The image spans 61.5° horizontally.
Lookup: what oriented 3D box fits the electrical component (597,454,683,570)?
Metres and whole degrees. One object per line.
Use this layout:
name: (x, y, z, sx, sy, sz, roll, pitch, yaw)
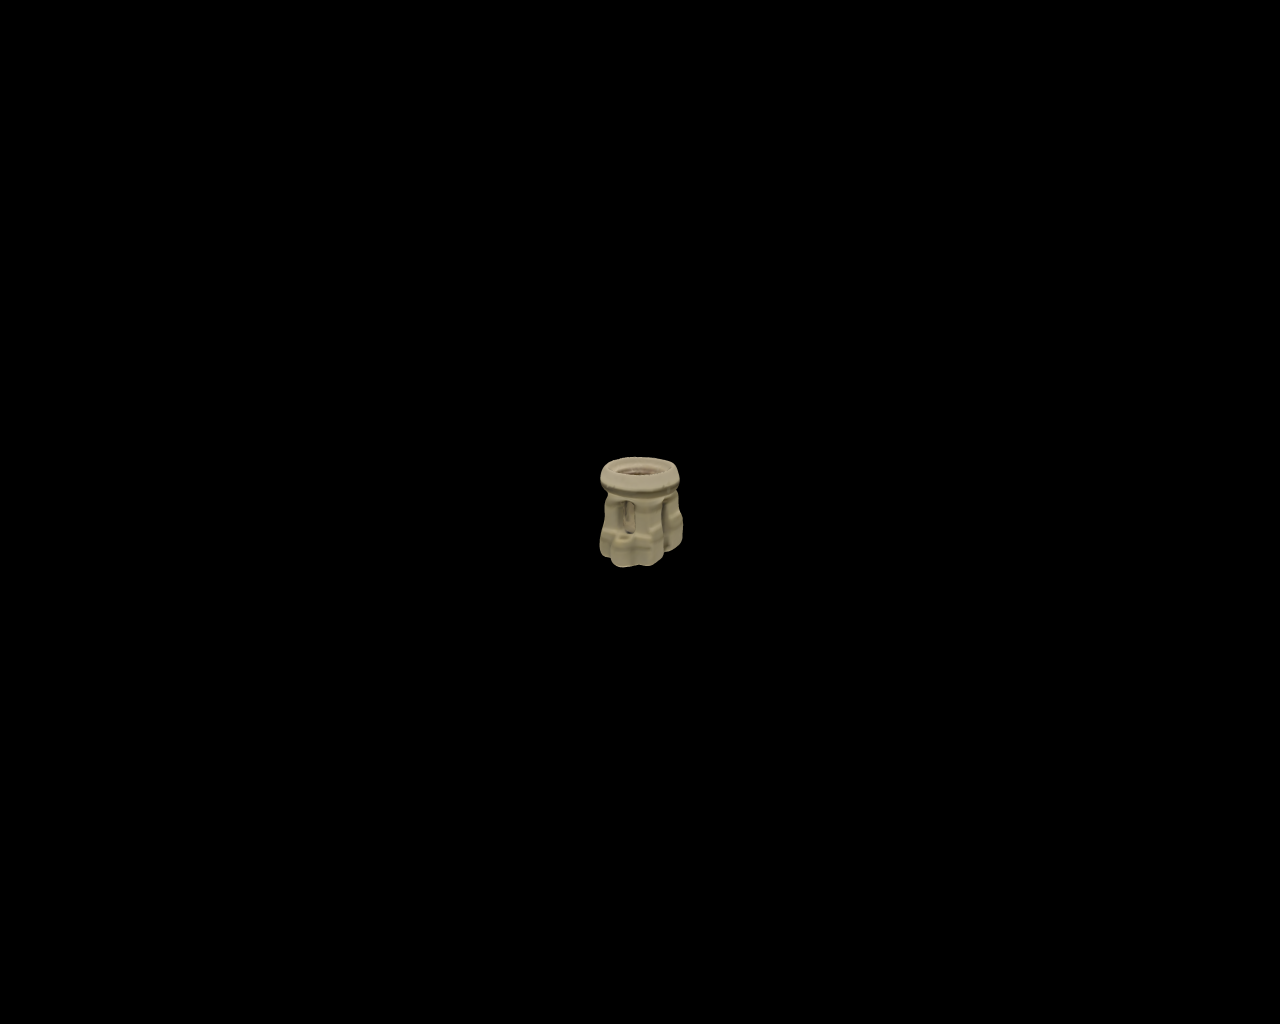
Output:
electrical component: (0.001, -0.003, 0.650, 0.048, 0.055, 0.066, 10, 23, 26)
